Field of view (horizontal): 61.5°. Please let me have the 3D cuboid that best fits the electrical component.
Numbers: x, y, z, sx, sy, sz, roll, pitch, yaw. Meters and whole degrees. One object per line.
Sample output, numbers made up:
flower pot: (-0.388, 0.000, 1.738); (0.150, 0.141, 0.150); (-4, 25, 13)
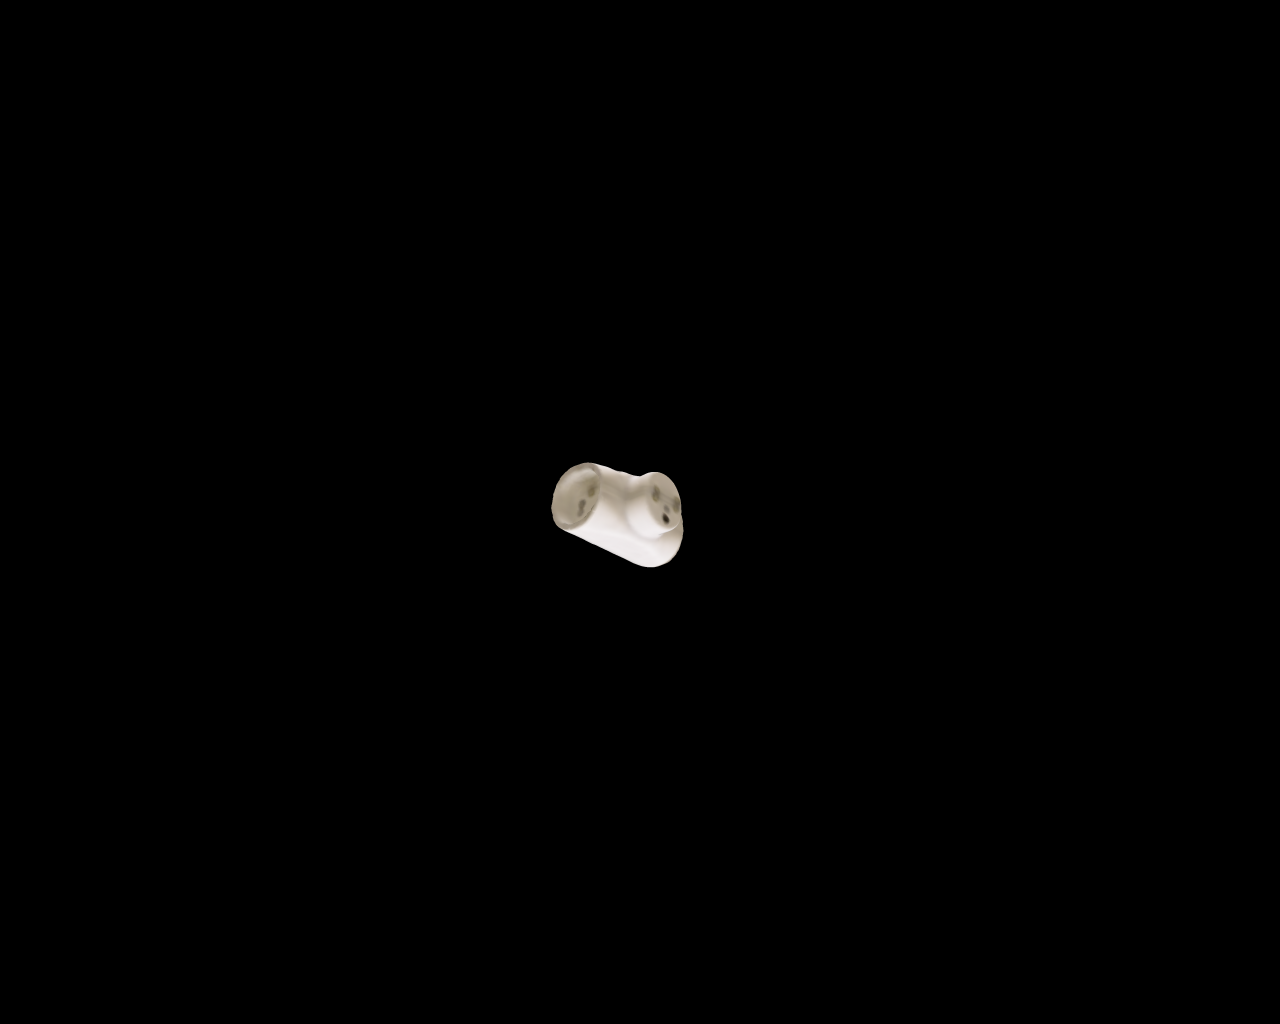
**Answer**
electrical component: (0.001, -0.003, 0.650); (0.079, 0.044, 0.077); (-21, -33, 36)
